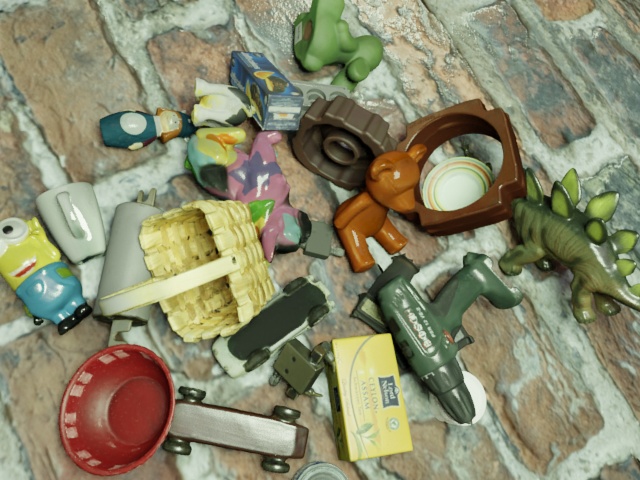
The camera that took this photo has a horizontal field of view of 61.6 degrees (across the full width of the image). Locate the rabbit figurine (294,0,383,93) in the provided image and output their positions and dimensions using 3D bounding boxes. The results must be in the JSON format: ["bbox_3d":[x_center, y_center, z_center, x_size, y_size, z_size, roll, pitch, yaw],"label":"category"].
[{"bbox_3d":[0.050,-0.353,0.995,0.170,0.121,0.159,7,70,-28],"label":"rabbit figurine"}]

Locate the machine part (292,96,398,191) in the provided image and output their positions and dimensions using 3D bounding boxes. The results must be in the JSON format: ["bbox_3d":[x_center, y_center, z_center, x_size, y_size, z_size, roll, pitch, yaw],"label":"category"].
[{"bbox_3d":[0.041,-0.156,0.885,0.179,0.179,0.056,30,63,-2],"label":"machine part"}]

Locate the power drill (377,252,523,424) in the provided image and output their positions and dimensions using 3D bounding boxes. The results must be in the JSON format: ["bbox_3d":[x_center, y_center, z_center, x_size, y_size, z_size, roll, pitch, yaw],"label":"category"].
[{"bbox_3d":[0.210,0.129,0.820,0.207,0.086,0.232,-35,78,-17],"label":"power drill"}]

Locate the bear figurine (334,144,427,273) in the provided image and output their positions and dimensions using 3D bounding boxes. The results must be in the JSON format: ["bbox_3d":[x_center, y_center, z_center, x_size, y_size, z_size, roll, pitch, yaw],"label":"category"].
[{"bbox_3d":[0.104,-0.051,0.835,0.120,0.196,0.132,-27,81,-35],"label":"bear figurine"}]

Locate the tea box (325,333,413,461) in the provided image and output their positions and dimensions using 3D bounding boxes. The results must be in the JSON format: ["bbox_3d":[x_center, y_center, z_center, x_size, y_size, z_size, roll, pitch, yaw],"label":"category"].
[{"bbox_3d":[0.067,0.230,0.794,0.098,0.068,0.169,-5,70,-16],"label":"tea box"}]

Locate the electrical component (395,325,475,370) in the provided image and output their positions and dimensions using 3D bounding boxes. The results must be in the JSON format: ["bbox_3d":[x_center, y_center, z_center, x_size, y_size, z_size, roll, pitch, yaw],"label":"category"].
[{"bbox_3d":[0.178,0.162,0.861,0.119,0.047,0.075,-21,75,-23],"label":"electrical component"}]

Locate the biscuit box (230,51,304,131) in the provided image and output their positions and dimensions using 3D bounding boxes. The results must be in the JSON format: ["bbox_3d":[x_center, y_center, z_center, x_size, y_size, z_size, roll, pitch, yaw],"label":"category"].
[{"bbox_3d":[-0.094,-0.251,0.890,0.063,0.059,0.203,-6,38,-26],"label":"biscuit box"}]

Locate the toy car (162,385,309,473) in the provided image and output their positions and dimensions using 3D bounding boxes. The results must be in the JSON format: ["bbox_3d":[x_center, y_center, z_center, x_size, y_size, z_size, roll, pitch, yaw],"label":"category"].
[{"bbox_3d":[-0.118,0.261,0.743,0.202,0.053,0.089,12,71,-5],"label":"toy car"}]

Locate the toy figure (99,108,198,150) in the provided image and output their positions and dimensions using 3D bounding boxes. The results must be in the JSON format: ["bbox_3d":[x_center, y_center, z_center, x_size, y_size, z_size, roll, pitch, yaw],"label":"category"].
[{"bbox_3d":[-0.274,-0.182,0.876,0.154,0.058,0.064,-11,111,-20],"label":"toy figure"}]

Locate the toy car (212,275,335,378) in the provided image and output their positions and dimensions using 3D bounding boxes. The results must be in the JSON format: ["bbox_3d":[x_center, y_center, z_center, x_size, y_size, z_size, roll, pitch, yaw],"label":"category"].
[{"bbox_3d":[-0.067,0.126,0.808,0.202,0.056,0.073,-33,74,-25],"label":"toy car"}]

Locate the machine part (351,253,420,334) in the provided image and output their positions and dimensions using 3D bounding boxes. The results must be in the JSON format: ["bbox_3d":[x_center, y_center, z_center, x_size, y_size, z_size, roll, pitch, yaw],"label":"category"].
[{"bbox_3d":[0.114,0.086,0.881,0.084,0.039,0.139,30,67,7],"label":"machine part"}]

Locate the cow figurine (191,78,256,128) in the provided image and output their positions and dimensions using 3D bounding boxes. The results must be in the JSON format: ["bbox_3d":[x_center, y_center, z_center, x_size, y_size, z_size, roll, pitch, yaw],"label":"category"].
[{"bbox_3d":[-0.154,-0.211,0.859,0.098,0.167,0.068,4,98,-11],"label":"cow figurine"}]

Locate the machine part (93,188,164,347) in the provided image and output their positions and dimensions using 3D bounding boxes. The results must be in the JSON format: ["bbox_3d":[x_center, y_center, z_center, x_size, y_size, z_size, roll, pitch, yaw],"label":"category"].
[{"bbox_3d":[-0.273,0.035,0.778,0.079,0.079,0.243,8,69,-11],"label":"machine part"}]

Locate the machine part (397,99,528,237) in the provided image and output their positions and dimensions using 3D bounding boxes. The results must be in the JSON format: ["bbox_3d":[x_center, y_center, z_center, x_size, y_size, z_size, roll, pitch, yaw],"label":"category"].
[{"bbox_3d":[0.233,-0.118,0.907,0.087,0.202,0.201,25,54,-53],"label":"machine part"}]

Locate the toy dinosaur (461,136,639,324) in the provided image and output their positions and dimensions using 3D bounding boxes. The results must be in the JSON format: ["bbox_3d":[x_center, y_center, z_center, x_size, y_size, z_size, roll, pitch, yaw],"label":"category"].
[{"bbox_3d":[0.391,-0.020,0.906,0.105,0.198,0.472,-17,41,-31],"label":"toy dinosaur"}]

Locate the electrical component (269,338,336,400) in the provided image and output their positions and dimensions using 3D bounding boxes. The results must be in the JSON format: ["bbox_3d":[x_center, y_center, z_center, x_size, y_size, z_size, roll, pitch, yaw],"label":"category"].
[{"bbox_3d":[-0.023,0.185,0.775,0.078,0.102,0.045,34,23,27],"label":"electrical component"}]

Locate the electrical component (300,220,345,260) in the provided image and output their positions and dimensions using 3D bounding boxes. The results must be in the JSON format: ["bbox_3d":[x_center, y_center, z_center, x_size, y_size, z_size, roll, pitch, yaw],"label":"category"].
[{"bbox_3d":[-0.002,-0.003,0.892,0.094,0.021,0.063,15,66,-8],"label":"electrical component"}]

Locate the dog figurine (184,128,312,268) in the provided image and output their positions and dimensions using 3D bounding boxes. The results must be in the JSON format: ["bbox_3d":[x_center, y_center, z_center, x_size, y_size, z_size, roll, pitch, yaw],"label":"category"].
[{"bbox_3d":[-0.113,-0.060,0.842,0.191,0.108,0.219,-1,72,-16],"label":"dog figurine"}]

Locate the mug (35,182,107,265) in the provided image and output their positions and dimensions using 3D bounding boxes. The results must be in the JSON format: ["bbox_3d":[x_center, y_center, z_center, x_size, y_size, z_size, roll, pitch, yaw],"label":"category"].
[{"bbox_3d":[-0.348,-0.023,0.770,0.081,0.109,0.107,-24,91,-26],"label":"mug"}]

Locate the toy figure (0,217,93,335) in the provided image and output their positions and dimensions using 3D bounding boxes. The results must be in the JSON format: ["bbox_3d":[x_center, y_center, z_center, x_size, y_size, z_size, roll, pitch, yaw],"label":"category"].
[{"bbox_3d":[-0.393,0.048,0.742,0.180,0.089,0.082,49,53,-2],"label":"toy figure"}]
